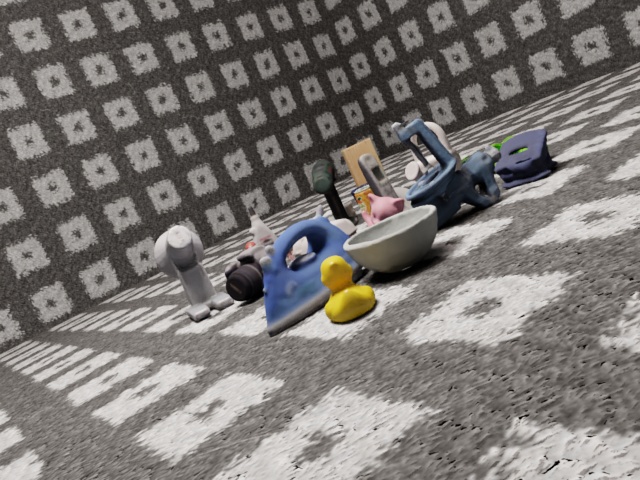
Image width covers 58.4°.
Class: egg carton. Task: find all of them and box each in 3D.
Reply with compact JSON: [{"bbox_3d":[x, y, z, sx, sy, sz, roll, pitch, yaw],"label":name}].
[{"bbox_3d":[0.012,0.005,1.335,0.150,0.069,0.107,-29,9,-26],"label":"egg carton"}]

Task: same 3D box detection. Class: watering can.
[{"bbox_3d":[0.256,-0.165,1.262,0.100,0.194,0.173,-20,9,28],"label":"watering can"}]

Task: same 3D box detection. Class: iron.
[{"bbox_3d":[-0.033,0.040,0.978,0.118,0.141,0.259,-18,11,39],"label":"iron"}]

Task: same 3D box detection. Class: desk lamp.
[{"bbox_3d":[-0.304,0.067,1.349,0.118,0.213,0.202,-28,9,-20],"label":"desk lamp"}]

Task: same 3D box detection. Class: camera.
[{"bbox_3d":[-0.163,0.077,1.271,0.142,0.101,0.137,-19,10,33],"label":"camera"}]

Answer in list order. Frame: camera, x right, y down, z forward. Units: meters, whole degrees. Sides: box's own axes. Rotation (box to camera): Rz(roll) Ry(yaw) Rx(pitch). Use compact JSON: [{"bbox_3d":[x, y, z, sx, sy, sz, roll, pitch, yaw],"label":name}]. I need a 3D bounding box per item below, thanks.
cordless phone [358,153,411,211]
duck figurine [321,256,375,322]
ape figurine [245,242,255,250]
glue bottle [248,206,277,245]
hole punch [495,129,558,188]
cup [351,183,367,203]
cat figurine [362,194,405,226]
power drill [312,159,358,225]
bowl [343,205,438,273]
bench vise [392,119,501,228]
[{"bbox_3d":[0.159,-0.118,1.277,0.094,0.185,0.148,-19,10,35],"label":"cordless phone"},{"bbox_3d":[0.031,0.065,0.826,0.077,0.086,0.104,-25,8,-3],"label":"duck figurine"},{"bbox_3d":[-0.171,0.049,1.510,0.077,0.092,0.076,-24,8,7],"label":"ape figurine"},{"bbox_3d":[-0.162,-0.014,1.605,0.078,0.173,0.037,-28,9,-22],"label":"glue bottle"},{"bbox_3d":[0.418,-0.168,1.172,0.108,0.091,0.101,-17,11,44],"label":"hole punch"},{"bbox_3d":[0.156,-0.119,1.620,0.118,0.095,0.091,-28,9,-20],"label":"cup"},{"bbox_3d":[0.123,-0.040,1.124,0.067,0.118,0.127,-28,9,-24],"label":"cat figurine"},{"bbox_3d":[0.034,-0.132,1.656,0.075,0.208,0.229,-23,8,8],"label":"power drill"},{"bbox_3d":[0.127,0.008,0.951,0.167,0.075,0.167,-24,8,4],"label":"bowl"},{"bbox_3d":[0.237,-0.148,1.115,0.208,0.220,0.121,-28,9,-21],"label":"bench vise"}]
